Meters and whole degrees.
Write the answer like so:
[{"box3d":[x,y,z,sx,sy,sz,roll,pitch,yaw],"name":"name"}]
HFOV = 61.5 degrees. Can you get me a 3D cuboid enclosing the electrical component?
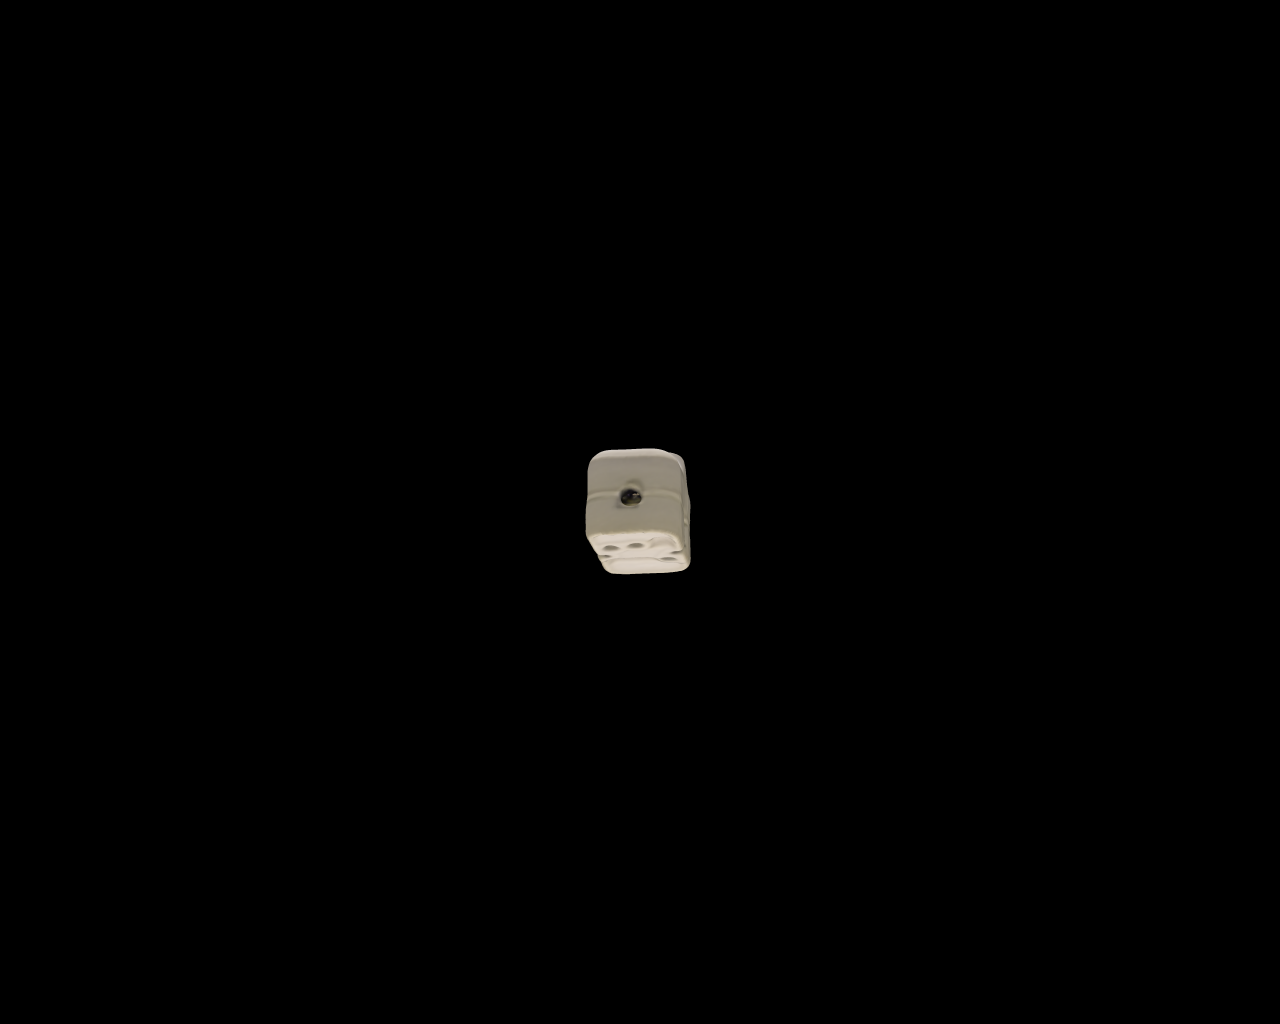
[{"box3d":[0.001,-0.003,0.650,0.054,0.059,0.095,-2,-18,7],"name":"electrical component"}]
